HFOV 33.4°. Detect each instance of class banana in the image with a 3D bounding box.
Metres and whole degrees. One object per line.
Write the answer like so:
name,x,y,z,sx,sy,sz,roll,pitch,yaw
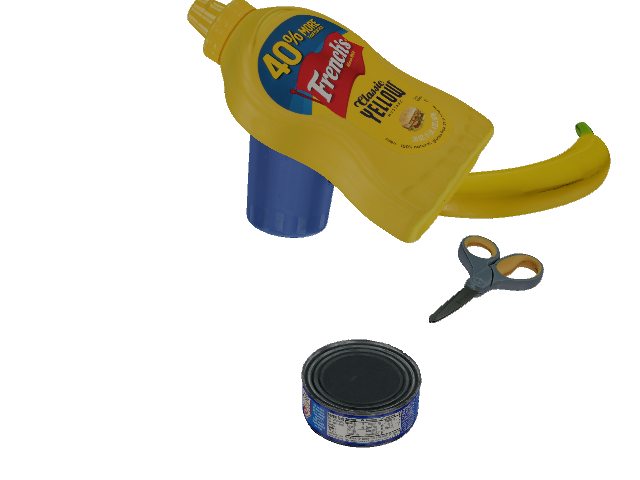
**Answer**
banana,0.156,-0.045,0.806,0.197,0.037,0.070,-18,28,-31

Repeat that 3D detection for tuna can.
tuna can,0.029,0.109,0.768,0.086,0.034,0.086,0,30,0

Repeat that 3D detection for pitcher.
pitcher,-0.021,-0.129,1.359,0.144,0.243,0.149,-3,25,-22

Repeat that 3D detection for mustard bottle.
mustard bottle,0.002,-0.086,0.633,0.191,0.096,0.058,35,-34,7

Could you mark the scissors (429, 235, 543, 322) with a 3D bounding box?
scissors,0.140,0.033,1.030,0.201,0.016,0.096,-12,39,-43
